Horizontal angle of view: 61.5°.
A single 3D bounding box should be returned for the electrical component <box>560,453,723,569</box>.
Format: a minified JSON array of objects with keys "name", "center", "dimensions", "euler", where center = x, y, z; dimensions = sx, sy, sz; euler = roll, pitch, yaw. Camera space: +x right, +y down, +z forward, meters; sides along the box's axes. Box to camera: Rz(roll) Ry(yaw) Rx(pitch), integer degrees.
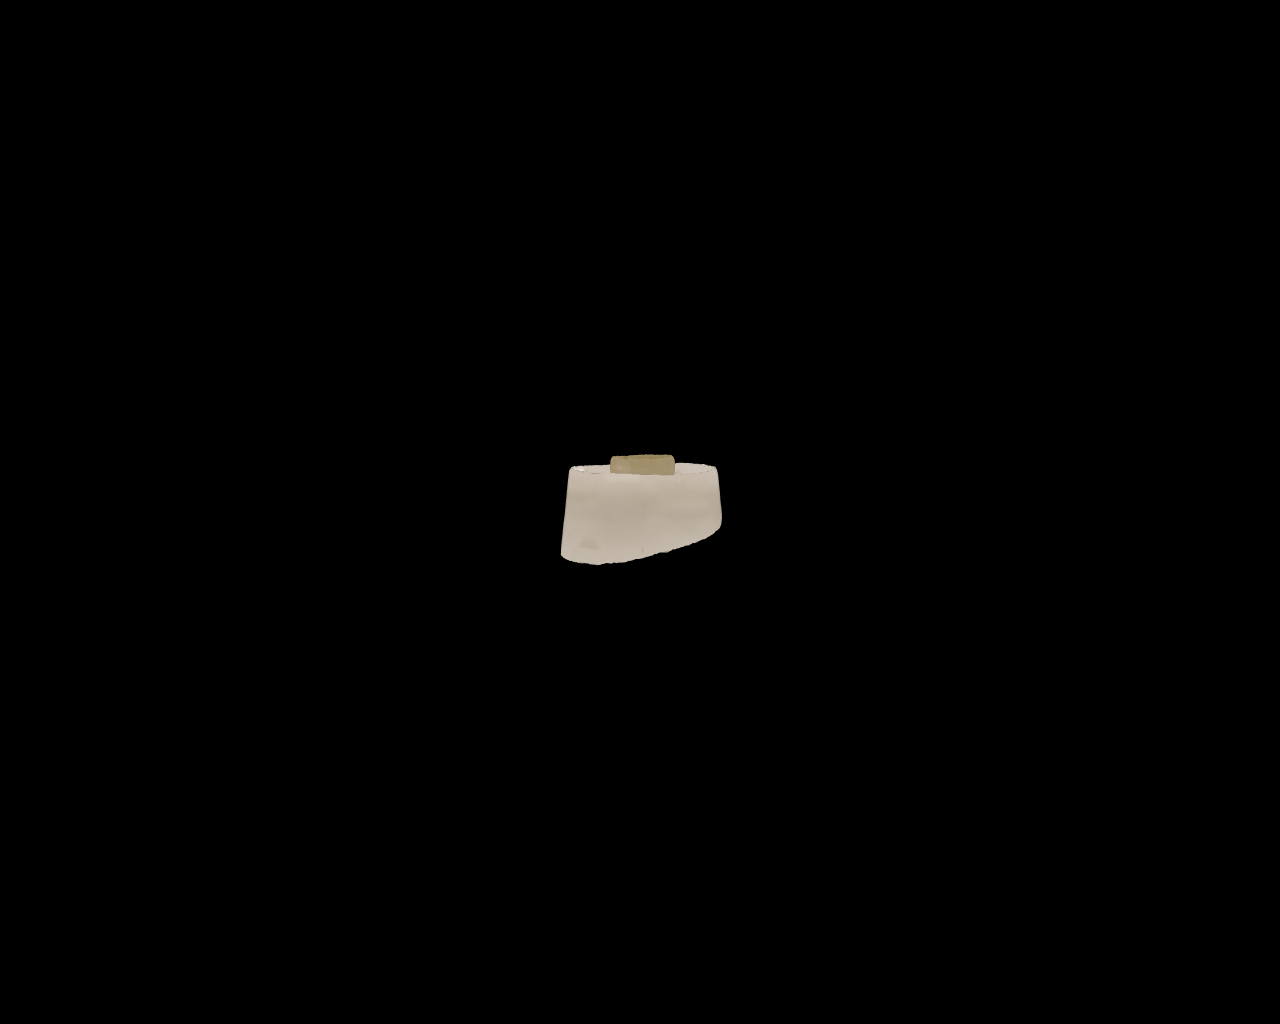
[{"name":"electrical component","center":[0.001,-0.003,0.650],"dimensions":[0.099,0.064,0.099],"euler":[0,7,0]}]
